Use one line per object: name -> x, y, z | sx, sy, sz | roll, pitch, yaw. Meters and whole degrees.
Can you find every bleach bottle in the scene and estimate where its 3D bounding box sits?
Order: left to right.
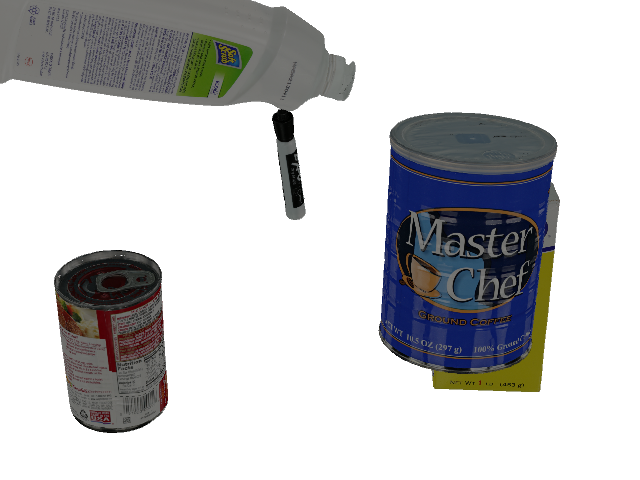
bleach bottle -> -0.101, -0.134, 0.749 | 0.250, 0.068, 0.103 | 12, -40, -12

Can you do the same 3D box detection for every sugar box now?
sugar box -> 0.141, 0.039, 0.881 | 0.093, 0.176, 0.048 | 1, 26, 3

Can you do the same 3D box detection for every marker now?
marker -> -0.029, -0.069, 0.973 | 0.020, 0.121, 0.020 | -4, 44, 3

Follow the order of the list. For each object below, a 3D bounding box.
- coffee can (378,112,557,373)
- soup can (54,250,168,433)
coffee can -> 0.092, -0.001, 0.685 | 0.103, 0.140, 0.103 | 2, 23, -1
soup can -> -0.135, 0.067, 0.703 | 0.068, 0.102, 0.068 | 1, 30, -1
